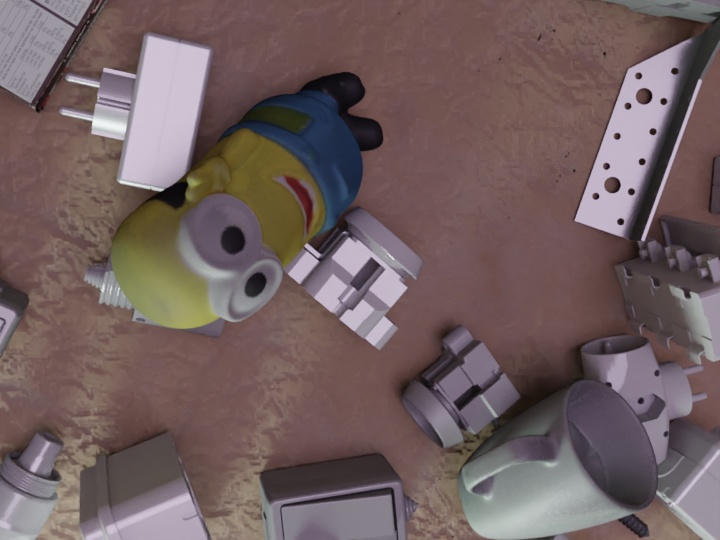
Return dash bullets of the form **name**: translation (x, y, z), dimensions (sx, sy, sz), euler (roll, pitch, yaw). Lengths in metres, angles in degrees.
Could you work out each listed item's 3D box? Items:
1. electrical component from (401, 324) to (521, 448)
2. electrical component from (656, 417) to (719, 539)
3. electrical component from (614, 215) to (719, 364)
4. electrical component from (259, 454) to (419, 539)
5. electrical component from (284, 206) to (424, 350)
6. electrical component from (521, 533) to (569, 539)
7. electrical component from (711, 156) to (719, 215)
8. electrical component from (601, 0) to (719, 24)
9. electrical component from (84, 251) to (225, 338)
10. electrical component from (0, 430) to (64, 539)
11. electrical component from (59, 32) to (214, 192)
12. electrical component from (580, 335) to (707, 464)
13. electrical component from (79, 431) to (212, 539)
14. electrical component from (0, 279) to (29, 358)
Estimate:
- **electrical component**: translation (0.059, 0.076, 0.662), dimensions (0.055, 0.048, 0.066), euler (-39, 103, -12)
- **electrical component**: translation (0.236, 0.146, 0.698), dimensions (0.096, 0.062, 0.061), euler (41, 88, -13)
- **electrical component**: translation (0.205, 0.015, 0.644), dimensions (0.063, 0.121, 0.078), euler (-18, 101, -6)
- **electrical component**: translation (-0.009, 0.153, 0.650), dimensions (0.096, 0.061, 0.061), euler (-7, 99, -11)
- **electrical component**: translation (0.000, 0.000, 0.634), dimensions (0.078, 0.058, 0.057), euler (40, 91, -13)
- **electrical component**: translation (0.116, 0.214, 0.692), dimensions (0.079, 0.044, 0.077), euler (-38, 103, -4)
- **electrical component**: translation (0.273, -0.033, 0.689), dimensions (0.083, 0.047, 0.075), euler (2, 96, -11)
- **electrical component**: translation (0.199, -0.231, 0.641), dimensions (0.089, 0.062, 0.150), euler (9, 96, -13)
- **electrical component**: translation (-0.117, 0.010, 0.618), dimensions (0.081, 0.043, 0.043), euler (13, 95, -13)
- **electrical component**: translation (-0.193, 0.123, 0.618), dimensions (0.043, 0.043, 0.062), euler (30, 90, -14)
- **electrical component**: translation (-0.128, -0.090, 0.601), dimensions (0.076, 0.047, 0.083), euler (11, 95, -13)
- **electrical component**: translation (0.185, 0.080, 0.689), dimensions (0.079, 0.043, 0.077), euler (-13, 100, -10)
- **electrical component**: translation (-0.117, 0.146, 0.601), dimensions (0.057, 0.113, 0.078), euler (-21, 101, -11)
- **electrical component**: translation (-0.227, 0.035, 0.590), dimensions (0.062, 0.061, 0.096), euler (28, 91, -14)
